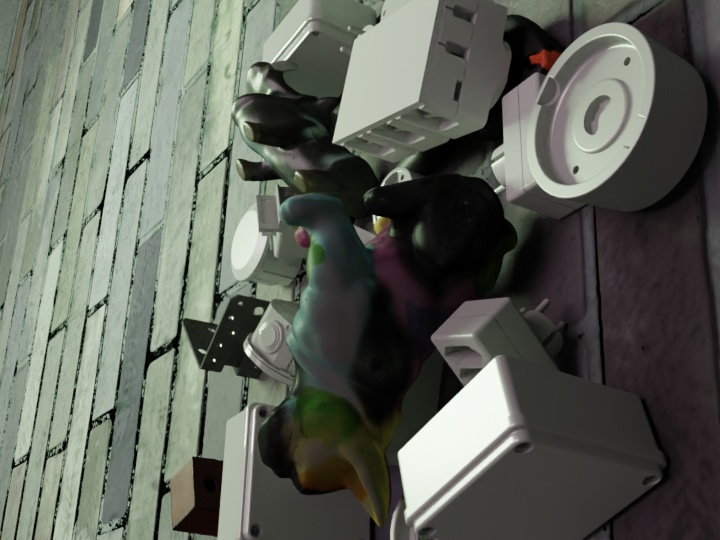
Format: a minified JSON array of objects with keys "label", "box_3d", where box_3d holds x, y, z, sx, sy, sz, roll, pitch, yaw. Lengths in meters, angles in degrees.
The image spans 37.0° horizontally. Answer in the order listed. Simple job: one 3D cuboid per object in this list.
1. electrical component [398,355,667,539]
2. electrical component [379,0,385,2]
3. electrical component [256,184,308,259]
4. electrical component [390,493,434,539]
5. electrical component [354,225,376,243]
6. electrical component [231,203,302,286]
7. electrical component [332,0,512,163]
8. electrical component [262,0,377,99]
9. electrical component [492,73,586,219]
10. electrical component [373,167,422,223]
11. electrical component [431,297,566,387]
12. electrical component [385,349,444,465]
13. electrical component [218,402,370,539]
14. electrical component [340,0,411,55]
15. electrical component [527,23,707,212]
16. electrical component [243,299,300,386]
[{"label":"electrical component","box_3d":[0.095,0.109,0.610,0.108,0.109,0.056,-51,34,36]},{"label":"electrical component","box_3d":[0.026,-0.290,0.939,0.109,0.109,0.056,-30,53,52]},{"label":"electrical component","box_3d":[-0.057,-0.044,1.002,0.063,0.081,0.042,105,162,-50]},{"label":"electrical component","box_3d":[0.059,0.170,0.693,0.054,0.059,0.095,39,110,60]},{"label":"electrical component","box_3d":[0.000,0.000,0.887,0.076,0.047,0.083,-44,-28,-46]},{"label":"electrical component","box_3d":[-0.092,-0.024,1.071,0.080,0.051,0.080,-36,46,49]},{"label":"electrical component","box_3d":[0.044,-0.139,0.794,0.150,0.062,0.089,-11,66,66]},{"label":"electrical component","box_3d":[-0.041,-0.212,1.050,0.113,0.078,0.057,-39,41,47]},{"label":"electrical component","box_3d":[0.116,-0.076,0.732,0.076,0.047,0.083,-34,48,50]},{"label":"electrical component","box_3d":[0.045,-0.048,0.844,0.055,0.047,0.055,-36,46,49]},{"label":"electrical component","box_3d":[0.102,0.050,0.675,0.076,0.083,0.047,-43,17,-26]},{"label":"electrical component","box_3d":[0.016,0.089,0.815,0.078,0.057,0.113,-14,63,58]},{"label":"electrical component","box_3d":[-0.049,0.168,0.837,0.056,0.109,0.108,-36,46,52]},{"label":"electrical component","box_3d":[0.018,-0.189,0.937,0.052,0.074,0.138,37,108,60]},{"label":"electrical component","box_3d":[0.159,-0.087,0.647,0.108,0.060,0.108,-36,46,49]},{"label":"electrical component","box_3d":[-0.056,0.065,0.933,0.051,0.080,0.080,-61,31,14]}]
